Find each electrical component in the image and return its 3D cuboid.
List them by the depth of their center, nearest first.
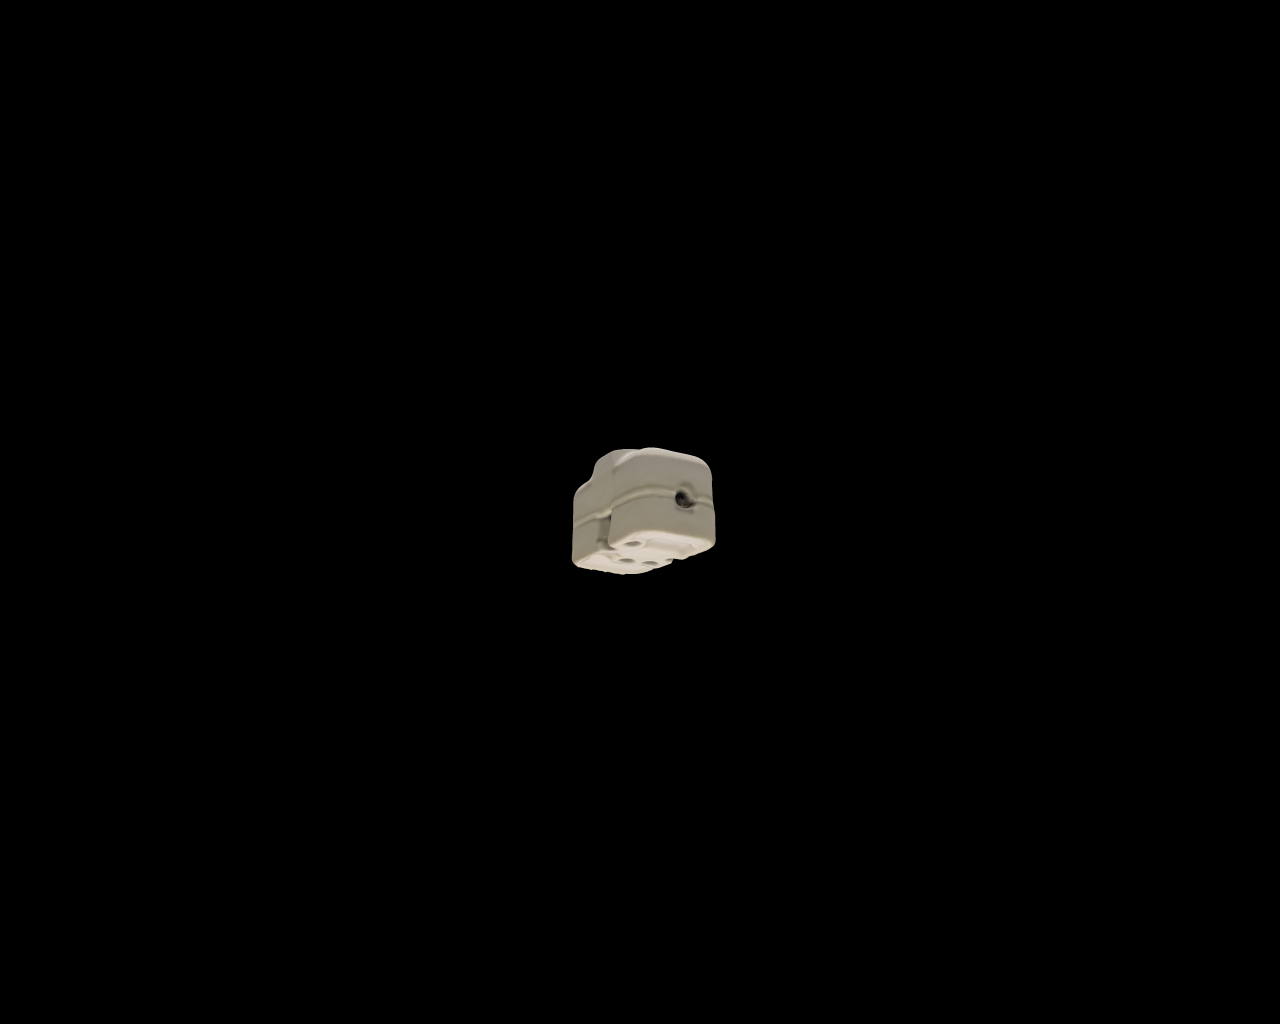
[{"bbox_3d":[0.001,-0.003,0.650,0.054,0.059,0.095,11,-21,-30],"label":"electrical component"}]
